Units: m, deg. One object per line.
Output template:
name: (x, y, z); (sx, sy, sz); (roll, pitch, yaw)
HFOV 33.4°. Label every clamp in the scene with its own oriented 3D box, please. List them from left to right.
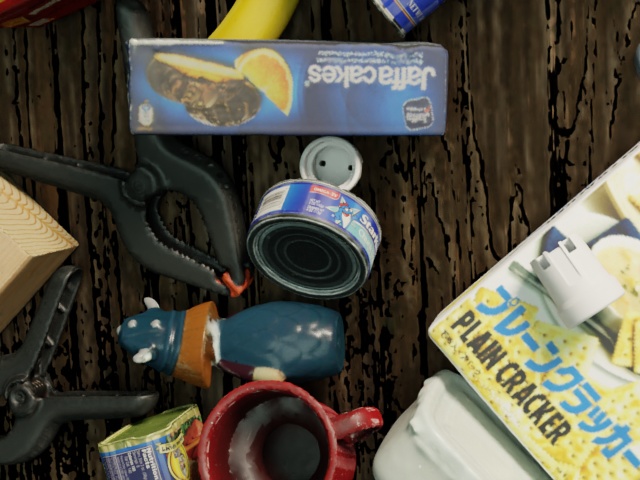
clamp: (-0.208, 0.099, 0.771); (0.171, 0.039, 0.120); (-27, 77, 13)
clamp: (-0.129, -0.039, 0.743); (0.165, 0.036, 0.210); (-34, 94, 22)

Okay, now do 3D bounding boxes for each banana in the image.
banana: (-0.044, -0.176, 0.718); (0.069, 0.037, 0.198); (32, 100, 5)

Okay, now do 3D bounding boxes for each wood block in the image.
wood block: (-0.282, 0.051, 0.752); (0.091, 0.090, 0.206); (43, 100, 3)

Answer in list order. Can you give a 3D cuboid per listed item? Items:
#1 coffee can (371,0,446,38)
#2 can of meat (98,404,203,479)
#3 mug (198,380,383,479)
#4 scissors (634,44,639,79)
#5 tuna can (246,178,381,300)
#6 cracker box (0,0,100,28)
coffee can: (0.074, -0.210, 0.662); (0.140, 0.102, 0.103); (-39, 88, 11)
can of meat: (-0.105, 0.165, 0.728); (0.057, 0.102, 0.084); (-16, 90, 9)
mug: (-0.013, 0.138, 0.705); (0.117, 0.081, 0.093); (-27, 71, 9)
scissors: (0.278, -0.078, 0.680); (0.096, 0.016, 0.202); (-33, 90, 1)
tuna can: (-0.005, 0.001, 0.705); (0.086, 0.033, 0.086); (12, 141, 10)
cracker box: (-0.184, -0.260, 0.683); (0.164, 0.071, 0.214); (-11, 93, 39)
